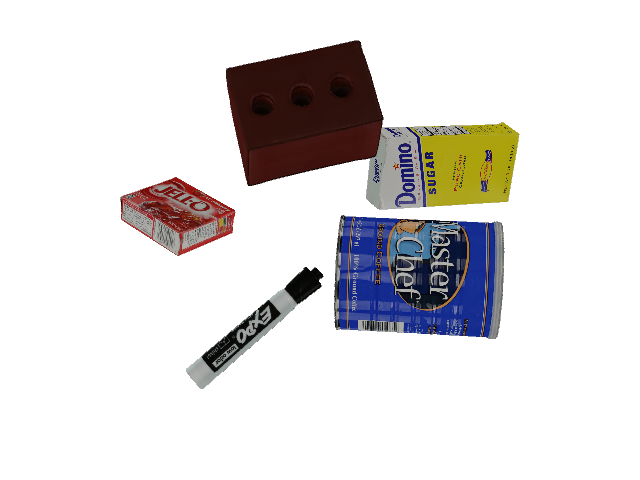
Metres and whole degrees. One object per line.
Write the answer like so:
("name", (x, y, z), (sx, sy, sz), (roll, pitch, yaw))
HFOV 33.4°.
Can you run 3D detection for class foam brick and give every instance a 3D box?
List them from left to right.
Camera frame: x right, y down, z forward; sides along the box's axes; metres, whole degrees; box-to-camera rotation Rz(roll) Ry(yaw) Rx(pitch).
("foam brick", (-0.010, -0.071, 0.597), (0.078, 0.053, 0.051), (-14, -17, -5))

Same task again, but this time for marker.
("marker", (-0.046, 0.062, 0.777), (0.121, 0.020, 0.020), (-40, 5, -6))

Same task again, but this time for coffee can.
("coffee can", (0.086, 0.032, 0.937), (0.140, 0.103, 0.103), (3, 0, 5))

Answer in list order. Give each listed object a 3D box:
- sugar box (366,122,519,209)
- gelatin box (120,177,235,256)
("sugar box", (0.146, -0.089, 1.278), (0.176, 0.093, 0.048), (-6, 26, -21))
("gelatin box", (-0.140, -0.026, 1.042), (0.089, 0.030, 0.073), (30, 36, 32))
